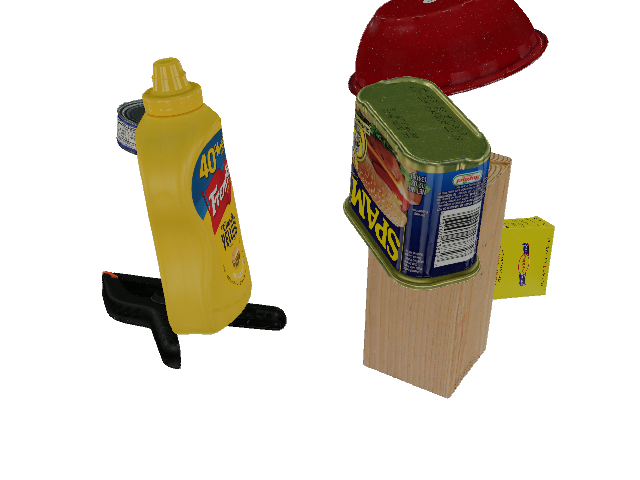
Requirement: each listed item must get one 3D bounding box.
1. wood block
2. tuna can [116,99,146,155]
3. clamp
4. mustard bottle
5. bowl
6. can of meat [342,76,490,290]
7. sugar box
[{"bbox_3d":[0.100,0.023,0.938,0.091,0.206,0.090,20,39,25],"label":"wood block"},{"bbox_3d":[-0.155,-0.109,1.038,0.086,0.034,0.086,6,24,-3],"label":"tuna can"},{"bbox_3d":[-0.164,0.076,1.116,0.210,0.036,0.164,16,20,30],"label":"clamp"},{"bbox_3d":[-0.093,-0.036,0.762,0.058,0.191,0.096,-1,25,16],"label":"mustard bottle"},{"bbox_3d":[0.094,-0.165,0.843,0.162,0.055,0.162,-14,24,6],"label":"bowl"},{"bbox_3d":[0.055,-0.036,0.620,0.057,0.084,0.102,-12,39,-18],"label":"can of meat"},{"bbox_3d":[0.190,0.024,1.273,0.176,0.093,0.048,-5,20,-24],"label":"sugar box"}]
